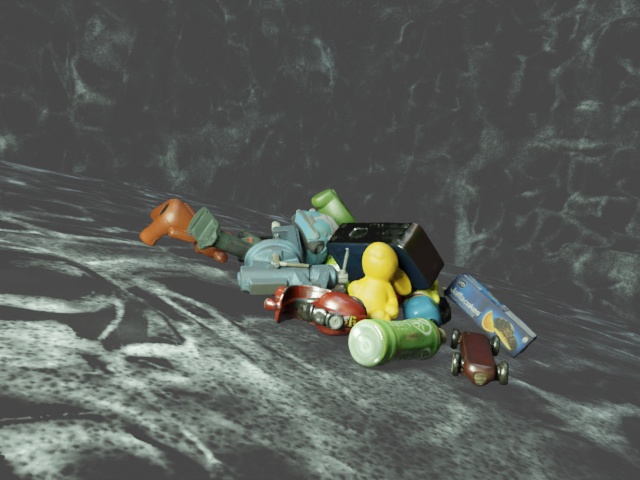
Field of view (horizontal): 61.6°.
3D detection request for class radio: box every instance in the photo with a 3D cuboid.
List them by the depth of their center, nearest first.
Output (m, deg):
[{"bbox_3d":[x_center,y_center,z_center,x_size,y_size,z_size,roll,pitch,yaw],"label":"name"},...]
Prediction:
[{"bbox_3d":[0.129,0.030,1.122,0.230,0.073,0.131,0,-46,46],"label":"radio"}]

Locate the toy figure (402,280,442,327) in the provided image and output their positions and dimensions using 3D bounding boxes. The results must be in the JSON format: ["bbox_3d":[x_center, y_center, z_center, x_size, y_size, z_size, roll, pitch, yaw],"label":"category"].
[{"bbox_3d":[0.204,0.144,1.097,0.082,0.089,0.180,5,27,0],"label":"toy figure"}]

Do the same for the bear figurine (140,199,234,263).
[{"bbox_3d":[-0.320,-0.012,1.333,0.132,0.120,0.195,-29,-54,31],"label":"bear figurine"}]

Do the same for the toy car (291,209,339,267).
[{"bbox_3d":[-0.003,-0.004,1.238,0.103,0.161,0.109,-22,54,-18],"label":"toy car"}]

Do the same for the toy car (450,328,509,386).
[{"bbox_3d":[0.269,0.200,0.924,0.089,0.053,0.202,5,7,11],"label":"toy car"}]

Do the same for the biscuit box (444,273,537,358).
[{"bbox_3d":[0.365,0.158,1.158,0.203,0.062,0.059,45,20,24],"label":"biscuit box"}]

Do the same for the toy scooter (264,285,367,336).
[{"bbox_3d":[-0.017,0.116,0.910,0.184,0.075,0.135,14,4,29],"label":"toy scooter"}]

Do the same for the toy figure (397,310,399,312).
[{"bbox_3d":[0.116,0.132,1.182,0.064,0.057,0.155,26,-1,-26],"label":"toy figure"}]

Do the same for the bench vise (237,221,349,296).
[{"bbox_3d":[-0.058,0.038,1.105,0.224,0.128,0.241,-9,39,-3],"label":"bench vise"}]

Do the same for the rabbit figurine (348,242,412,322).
[{"bbox_3d":[0.112,0.090,1.016,0.122,0.173,0.162,14,8,36],"label":"rabbit figurine"}]

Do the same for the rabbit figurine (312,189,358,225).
[{"bbox_3d":[0.004,-0.027,1.364,0.159,0.170,0.121,53,9,-6],"label":"rabbit figurine"}]

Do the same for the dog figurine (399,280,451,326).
[{"bbox_3d":[0.222,0.142,1.268,0.172,0.121,0.190,-24,14,24],"label":"dog figurine"}]

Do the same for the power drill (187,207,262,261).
[{"bbox_3d":[-0.202,0.006,1.242,0.207,0.086,0.232,38,4,-42],"label":"power drill"}]
